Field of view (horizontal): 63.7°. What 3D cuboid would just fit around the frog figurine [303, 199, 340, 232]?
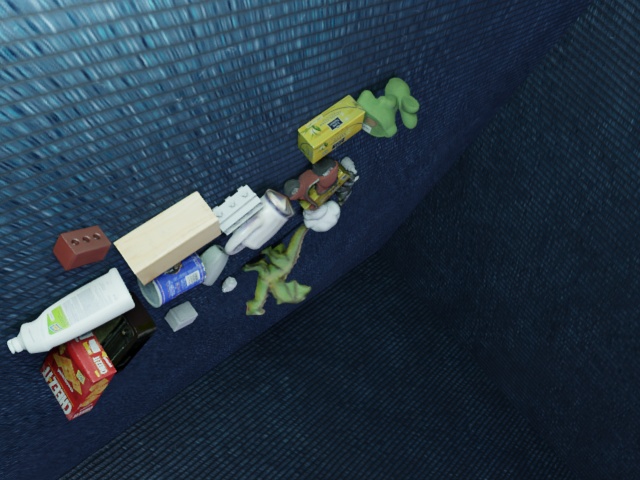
[{"bbox_3d":[0.006,-0.091,1.809,0.137,0.123,0.159,-21,179,1],"label":"frog figurine"}]

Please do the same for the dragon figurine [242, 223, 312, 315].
[{"bbox_3d":[-0.125,0.124,1.893,0.411,0.245,0.120,-38,162,-3],"label":"dragon figurine"}]

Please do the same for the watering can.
[{"bbox_3d":[-0.170,-0.048,1.486,0.223,0.104,0.349,-43,180,7],"label":"watering can"}]
